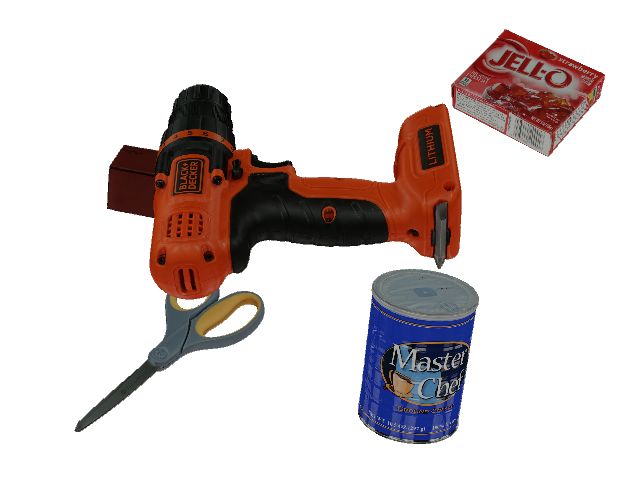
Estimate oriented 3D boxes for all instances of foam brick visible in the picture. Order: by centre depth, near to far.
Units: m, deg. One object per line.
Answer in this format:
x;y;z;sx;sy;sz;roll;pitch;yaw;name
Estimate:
-0.174;-0.059;1.099;0.078;0.051;0.053;11;31;3;foam brick

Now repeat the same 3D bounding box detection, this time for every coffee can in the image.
0.094;0.112;1.046;0.103;0.140;0.103;5;22;-2;coffee can

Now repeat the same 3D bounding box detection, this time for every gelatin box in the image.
0.154;-0.113;0.799;0.089;0.073;0.030;32;-28;25;gelatin box

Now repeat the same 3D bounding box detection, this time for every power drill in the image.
-0.011;-0.041;0.666;0.187;0.057;0.184;-5;44;2;power drill

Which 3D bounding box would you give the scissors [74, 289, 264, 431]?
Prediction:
-0.141;0.085;0.915;0.201;0.016;0.096;-26;51;-28;scissors
